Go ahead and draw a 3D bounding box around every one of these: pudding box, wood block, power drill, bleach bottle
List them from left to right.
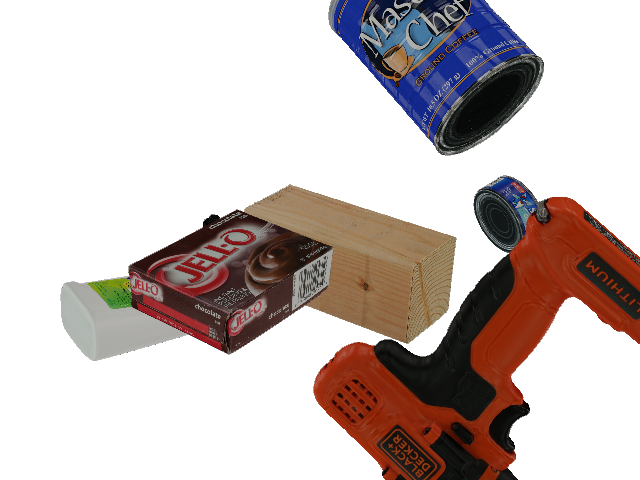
[{"bbox_3d":[-0.166,0.069,1.244,0.250,0.068,0.103,-12,33,-32],"label":"bleach bottle"},{"bbox_3d":[-0.059,0.025,0.724,0.090,0.039,0.113,22,32,31],"label":"pudding box"},{"bbox_3d":[0.026,0.021,1.116,0.206,0.091,0.090,19,31,29],"label":"wood block"},{"bbox_3d":[0.115,0.084,0.586,0.184,0.188,0.057,43,15,1],"label":"power drill"}]

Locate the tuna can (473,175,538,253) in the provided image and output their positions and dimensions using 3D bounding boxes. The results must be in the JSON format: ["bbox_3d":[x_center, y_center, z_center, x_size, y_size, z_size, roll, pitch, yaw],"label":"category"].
[{"bbox_3d":[0.215,-0.029,1.221,0.033,0.086,0.086,-30,12,-21],"label":"tuna can"}]

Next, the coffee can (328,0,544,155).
[{"bbox_3d":[0.087,-0.150,0.820,0.102,0.140,0.103,-32,-22,-15],"label":"coffee can"}]

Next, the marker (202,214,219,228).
[{"bbox_3d":[-0.097,0.032,0.943,0.020,0.121,0.020,6,29,-3],"label":"marker"}]
